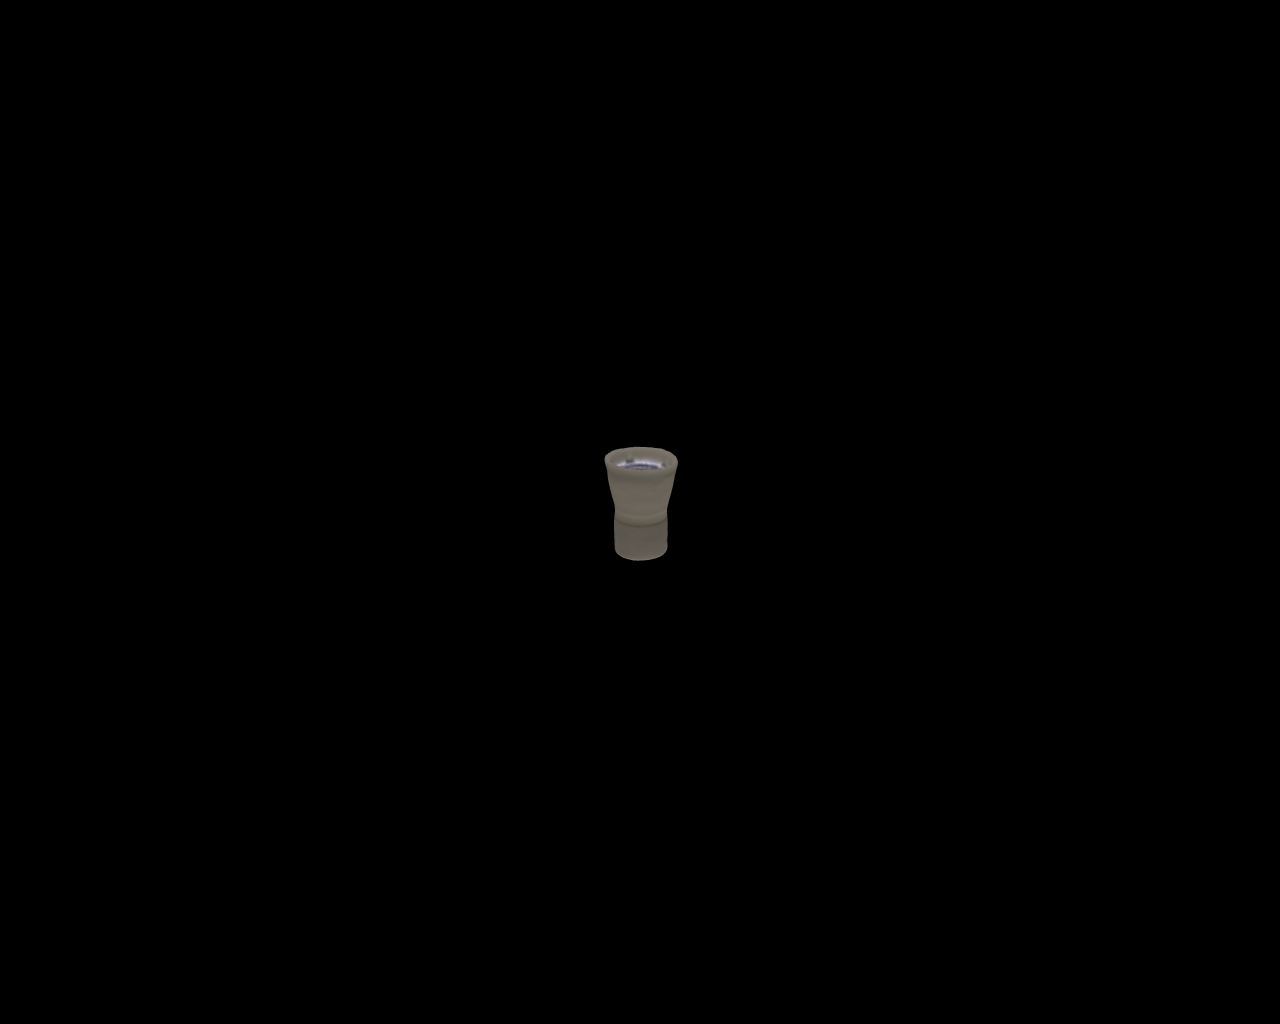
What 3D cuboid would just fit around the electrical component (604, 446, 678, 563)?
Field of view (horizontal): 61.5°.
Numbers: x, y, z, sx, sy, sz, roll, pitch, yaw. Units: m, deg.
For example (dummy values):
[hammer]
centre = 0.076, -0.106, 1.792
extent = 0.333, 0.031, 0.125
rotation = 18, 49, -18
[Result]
[electrical component]
centre = 0.001, -0.003, 0.650
extent = 0.044, 0.065, 0.044
rotation = 0, 22, 0
